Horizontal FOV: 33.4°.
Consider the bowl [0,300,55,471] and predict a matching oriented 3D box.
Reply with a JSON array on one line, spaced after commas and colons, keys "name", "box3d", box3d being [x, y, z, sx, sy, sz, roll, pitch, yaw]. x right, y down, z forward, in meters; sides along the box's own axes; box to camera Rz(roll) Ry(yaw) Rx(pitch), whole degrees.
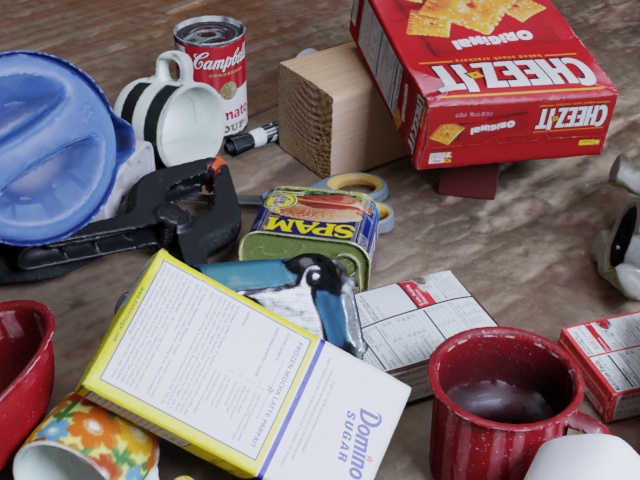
[{"name": "bowl", "box3d": [-0.224, 0.107, 0.659, 0.162, 0.055, 0.162, -21, 26, 10]}]

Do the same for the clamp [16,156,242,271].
[{"name": "clamp", "box3d": [-0.112, 0.000, 0.841, 0.164, 0.036, 0.209, 29, 38, 10]}]

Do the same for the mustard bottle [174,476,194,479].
[{"name": "mustard bottle", "box3d": [-0.026, 0.189, 0.564, 0.096, 0.058, 0.192, -21, 39, -31]}]

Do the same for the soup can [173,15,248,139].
[{"name": "soup can", "box3d": [-0.104, -0.156, 1.030, 0.068, 0.102, 0.068, 0, 34, 0]}]

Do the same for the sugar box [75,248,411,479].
[{"name": "sugar box", "box3d": [-0.043, 0.089, 0.629, 0.176, 0.048, 0.093, 31, 68, -12]}]

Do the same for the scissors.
[{"name": "scissors", "box3d": [-0.027, -0.042, 0.940, 0.202, 0.016, 0.096, 12, 35, 17]}]

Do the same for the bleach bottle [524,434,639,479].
[{"name": "bleach bottle", "box3d": [0.104, 0.213, 0.512, 0.068, 0.102, 0.250, -19, 23, 45]}]

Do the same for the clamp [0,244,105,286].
[{"name": "clamp", "box3d": [-0.259, 0.012, 0.839, 0.171, 0.039, 0.120, -13, 30, -30]}]

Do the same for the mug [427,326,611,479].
[{"name": "mug", "box3d": [0.120, 0.116, 0.650, 0.117, 0.081, 0.093, 16, 37, 22]}]

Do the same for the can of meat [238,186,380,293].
[{"name": "can of meat", "box3d": [-0.005, 0.001, 0.842, 0.102, 0.057, 0.084, 6, 32, 8]}]

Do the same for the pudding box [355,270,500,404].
[{"name": "pudding box", "box3d": [0.065, 0.070, 0.757, 0.113, 0.039, 0.090, -15, 38, -17]}]

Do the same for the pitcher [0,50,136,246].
[{"name": "pitcher", "box3d": [-0.262, -0.072, 0.817, 0.145, 0.149, 0.243, -56, 27, -13]}]

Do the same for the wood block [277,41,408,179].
[{"name": "wood block", "box3d": [0.069, -0.139, 1.017, 0.205, 0.091, 0.090, -21, 40, -28]}]

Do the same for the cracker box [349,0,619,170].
[{"name": "cracker box", "box3d": [0.132, -0.156, 0.911, 0.164, 0.072, 0.214, -6, 43, -13]}]

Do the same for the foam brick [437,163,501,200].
[{"name": "foam brick", "box3d": [0.136, -0.083, 0.946, 0.053, 0.078, 0.051, 9, 35, 7]}]

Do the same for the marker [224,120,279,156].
[{"name": "marker", "box3d": [-0.041, -0.106, 1.031, 0.120, 0.020, 0.020, -24, 41, -31]}]

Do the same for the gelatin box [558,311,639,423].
[{"name": "gelatin box", "box3d": [0.220, 0.086, 0.742, 0.089, 0.030, 0.073, -11, 37, -14]}]
